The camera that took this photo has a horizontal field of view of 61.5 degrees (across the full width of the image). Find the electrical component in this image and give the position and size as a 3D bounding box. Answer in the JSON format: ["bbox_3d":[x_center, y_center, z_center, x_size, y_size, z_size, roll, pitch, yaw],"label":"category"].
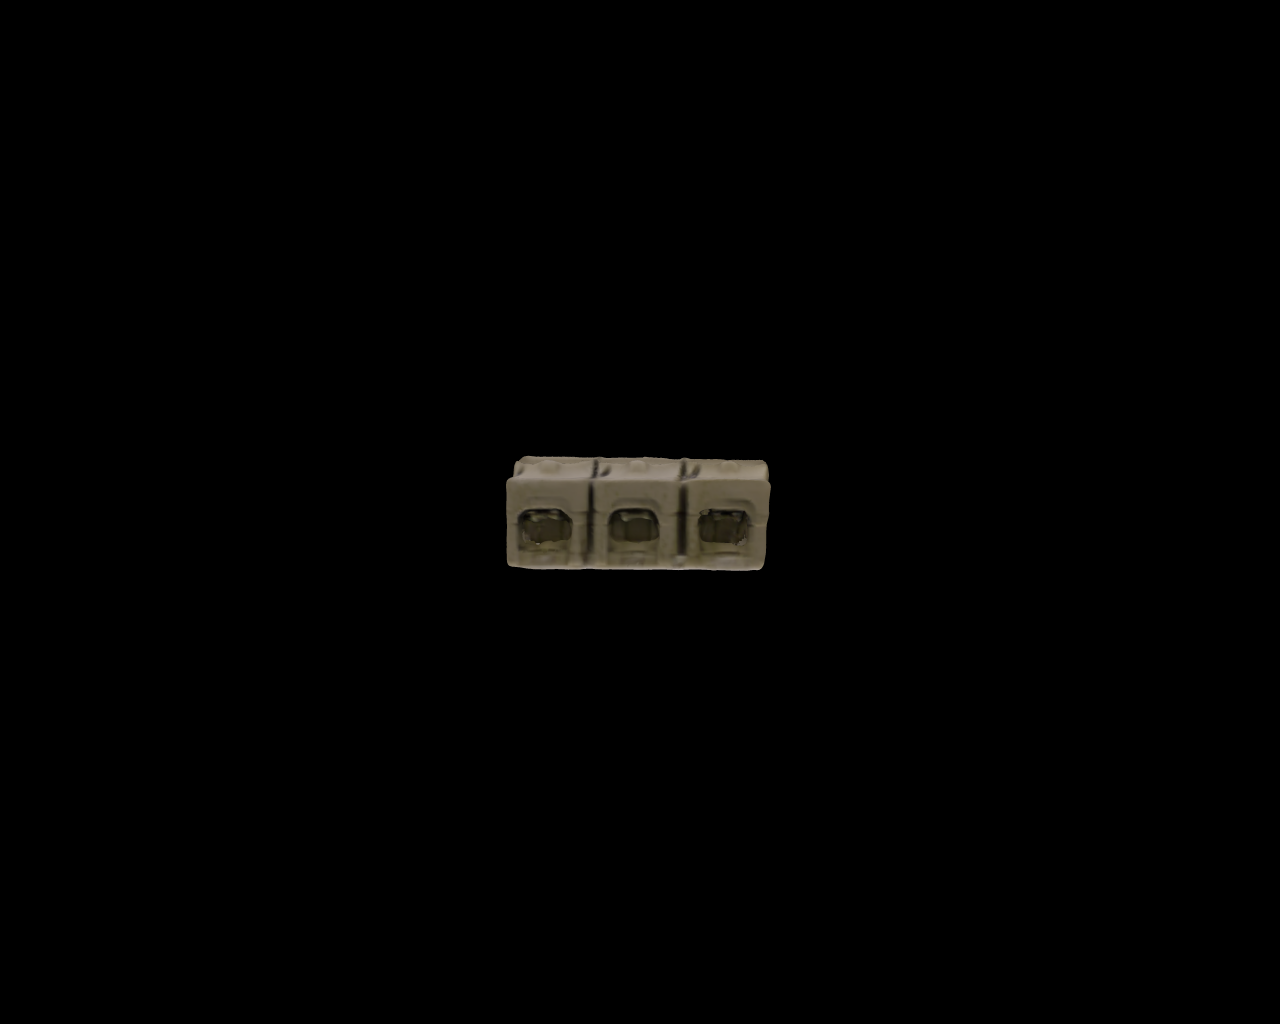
[{"bbox_3d":[0.001,-0.003,0.650,0.150,0.061,0.089,1,8,5],"label":"electrical component"}]
